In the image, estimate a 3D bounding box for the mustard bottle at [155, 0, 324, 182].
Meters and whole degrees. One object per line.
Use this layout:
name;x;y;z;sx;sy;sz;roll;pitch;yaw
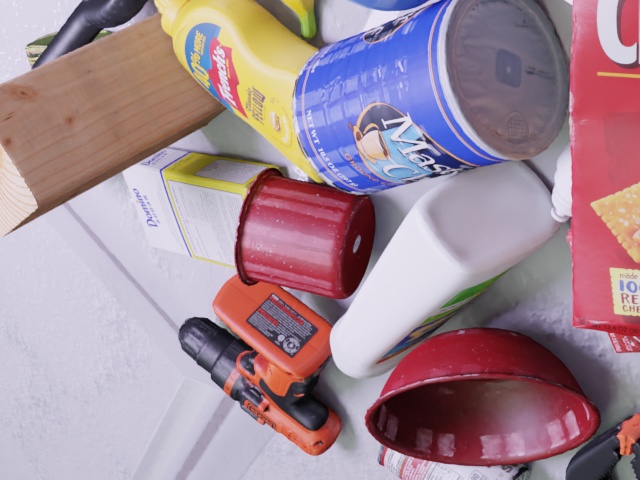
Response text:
mustard bottle;-0.052;-0.130;0.787;0.192;0.058;0.096;40;153;20

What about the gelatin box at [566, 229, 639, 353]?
gelatin box;0.200;0.025;0.648;0.073;0.030;0.089;-10;110;51

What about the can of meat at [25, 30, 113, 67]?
can of meat;-0.215;-0.143;0.965;0.102;0.057;0.084;11;123;43

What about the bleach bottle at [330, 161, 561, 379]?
bleach bottle;0.070;0.039;0.765;0.068;0.102;0.251;56;152;14

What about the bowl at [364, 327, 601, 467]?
bowl;0.112;0.106;0.751;0.162;0.055;0.162;2;149;1

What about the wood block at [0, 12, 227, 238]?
wood block;-0.171;-0.096;0.825;0.091;0.205;0.090;-25;98;53

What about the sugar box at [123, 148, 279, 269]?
sugar box;-0.095;-0.027;0.929;0.177;0.048;0.093;16;131;45

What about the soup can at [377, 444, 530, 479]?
soup can;0.105;0.179;0.844;0.102;0.068;0.068;34;139;26

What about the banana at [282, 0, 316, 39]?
banana;-0.064;-0.227;0.744;0.198;0.037;0.070;50;143;7

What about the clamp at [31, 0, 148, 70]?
clamp;-0.175;-0.207;0.863;0.172;0.039;0.120;-25;58;37

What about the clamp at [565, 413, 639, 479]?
clamp;0.211;0.206;0.771;0.165;0.036;0.210;16;130;40

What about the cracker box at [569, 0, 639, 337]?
cracker box;0.209;-0.045;0.517;0.164;0.072;0.214;8;126;25

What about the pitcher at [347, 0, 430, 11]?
pitcher;0.076;-0.210;0.513;0.145;0.149;0.243;36;145;-7

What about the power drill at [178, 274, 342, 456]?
power drill;-0.054;0.099;0.942;0.184;0.057;0.188;35;155;14

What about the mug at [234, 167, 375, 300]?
mug;-0.005;0.001;0.815;0.082;0.093;0.117;12;168;19

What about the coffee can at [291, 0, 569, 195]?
coffee can;0.064;-0.088;0.652;0.141;0.102;0.103;-10;109;52
